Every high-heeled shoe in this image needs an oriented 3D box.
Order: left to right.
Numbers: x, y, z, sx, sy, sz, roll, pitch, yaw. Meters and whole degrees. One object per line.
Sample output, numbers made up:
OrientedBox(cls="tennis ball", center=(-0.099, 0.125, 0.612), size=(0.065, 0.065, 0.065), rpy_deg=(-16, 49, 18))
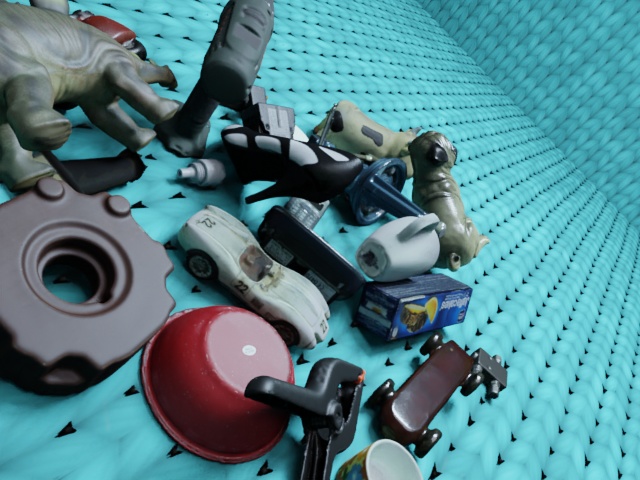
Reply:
OrientedBox(cls="high-heeled shoe", center=(-0.043, -0.116, 0.693), size=(0.249, 0.145, 0.086), rpy_deg=(-114, -177, -53))

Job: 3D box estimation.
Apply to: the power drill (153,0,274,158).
OrientedBox(cls="power drill", center=(-0.128, -0.218, 0.697), size=(0.086, 0.207, 0.232), rpy_deg=(33, 36, -27))

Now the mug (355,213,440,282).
OrientedBox(cls="mug", center=(0.104, 0.010, 0.697), size=(0.107, 0.109, 0.081), rpy_deg=(-17, 70, -48))

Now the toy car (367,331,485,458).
OrientedBox(cls="toy car", center=(0.133, 0.184, 0.661), size=(0.089, 0.053, 0.202), rpy_deg=(41, 35, 17))

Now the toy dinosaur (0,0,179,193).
OrientedBox(cls="toy dinosaur", center=(-0.282, -0.144, 0.458), size=(0.198, 0.105, 0.471), rpy_deg=(52, 29, 0))

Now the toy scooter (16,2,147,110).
OrientedBox(cls="toy scooter", center=(-0.306, -0.236, 0.649), size=(0.135, 0.075, 0.184), rpy_deg=(38, 38, -7))

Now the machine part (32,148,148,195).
OrientedBox(cls="machine part", center=(-0.245, -0.069, 0.558), size=(0.084, 0.039, 0.139), rpy_deg=(41, 34, 12))

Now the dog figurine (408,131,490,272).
OrientedBox(cls="dog figurine", center=(0.192, -0.064, 0.864), size=(0.172, 0.121, 0.190), rpy_deg=(-106, 176, -58))

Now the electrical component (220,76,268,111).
OrientedBox(cls="electrical component", center=(-0.129, -0.244, 0.869), size=(0.078, 0.045, 0.102), rpy_deg=(14, 43, -39))

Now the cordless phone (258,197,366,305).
OrientedBox(cls="cordless phone", center=(-0.001, -0.002, 0.705), size=(0.146, 0.088, 0.184), rpy_deg=(40, 28, -5))

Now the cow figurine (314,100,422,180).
OrientedBox(cls="cow figurine", center=(0.096, -0.175, 0.958), size=(0.195, 0.127, 0.085), rpy_deg=(33, 37, -13))

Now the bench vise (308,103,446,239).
OrientedBox(cls="bench vise", center=(0.083, -0.077, 0.819), size=(0.241, 0.129, 0.223), rpy_deg=(38, 6, 29))

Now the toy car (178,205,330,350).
OrientedBox(cls="toy car", center=(-0.069, 0.043, 0.599), size=(0.202, 0.056, 0.073), rpy_deg=(40, 33, -4))

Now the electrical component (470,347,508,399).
OrientedBox(cls="electrical component", center=(0.251, 0.193, 0.804), size=(0.063, 0.021, 0.094), rpy_deg=(43, 33, 0))

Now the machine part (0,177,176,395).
OrientedBox(cls="machine part", center=(-0.207, 0.034, 0.446), size=(0.179, 0.056, 0.179), rpy_deg=(27, 44, -30))

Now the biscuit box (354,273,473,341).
OrientedBox(cls="biscuit box", center=(0.137, 0.089, 0.748), size=(0.063, 0.059, 0.202), rpy_deg=(25, 18, 40))

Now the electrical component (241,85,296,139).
OrientedBox(cls="electrical component", center=(-0.077, -0.181, 0.811), size=(0.075, 0.048, 0.119), rpy_deg=(2, 80, -44))
